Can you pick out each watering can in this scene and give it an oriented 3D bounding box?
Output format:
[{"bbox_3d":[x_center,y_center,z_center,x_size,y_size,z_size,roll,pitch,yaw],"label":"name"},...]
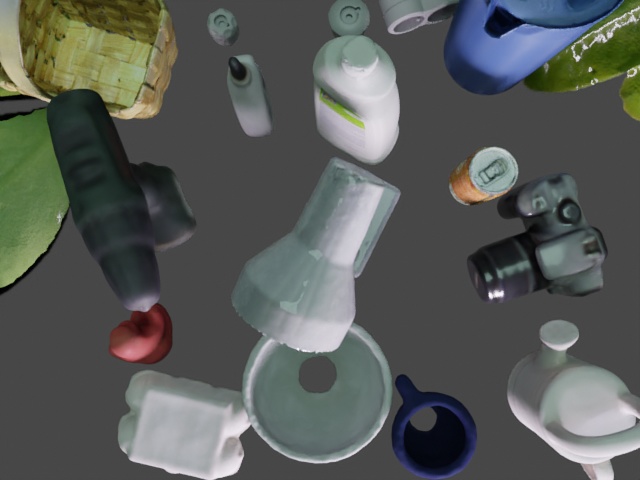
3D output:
[{"bbox_3d":[0.270,0.173,0.603,0.101,0.194,0.173,-41,88,-1],"label":"watering can"}]

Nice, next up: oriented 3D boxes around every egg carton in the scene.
[{"bbox_3d":[-0.157,0.215,0.667,0.150,0.069,0.107,12,88,1],"label":"egg carton"}]

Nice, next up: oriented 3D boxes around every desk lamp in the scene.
[{"bbox_3d":[0.006,0.002,0.601,0.118,0.213,0.203,26,89,2],"label":"desk lamp"}]

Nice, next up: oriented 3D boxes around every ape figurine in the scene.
[{"bbox_3d":[-0.212,0.112,0.660,0.078,0.092,0.076,-28,88,0],"label":"ape figurine"}]

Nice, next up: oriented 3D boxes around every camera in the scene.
[{"bbox_3d":[0.239,0.008,0.655,0.137,0.101,0.143,-19,88,0],"label":"camera"}]

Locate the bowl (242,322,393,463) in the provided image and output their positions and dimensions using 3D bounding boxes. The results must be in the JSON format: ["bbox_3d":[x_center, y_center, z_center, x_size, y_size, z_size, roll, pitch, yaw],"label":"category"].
[{"bbox_3d":[-0.002,0.164,0.665,0.167,0.074,0.167,0,88,1],"label":"bowl"}]

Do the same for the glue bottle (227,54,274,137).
[{"bbox_3d":[-0.080,-0.167,0.628,0.037,0.173,0.078,-10,88,1],"label":"glue bottle"}]

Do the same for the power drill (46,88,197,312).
[{"bbox_3d":[-0.200,-0.038,0.607,0.075,0.208,0.230,-26,88,0],"label":"power drill"}]

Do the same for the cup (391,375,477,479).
[{"bbox_3d":[0.116,0.200,0.653,0.091,0.095,0.118,-32,88,0],"label":"cup"}]
